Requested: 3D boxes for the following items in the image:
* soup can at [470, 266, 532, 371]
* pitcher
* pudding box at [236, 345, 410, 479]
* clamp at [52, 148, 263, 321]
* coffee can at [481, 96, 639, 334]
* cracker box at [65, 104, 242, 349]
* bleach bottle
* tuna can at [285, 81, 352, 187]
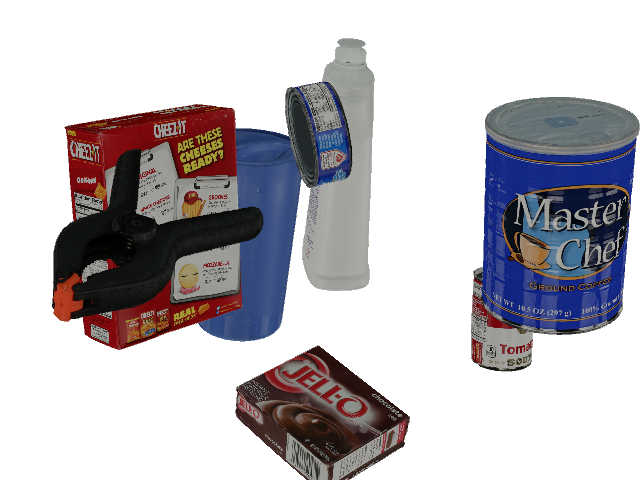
[{"bbox_3d":[0.200,0.085,1.172,0.068,0.102,0.068,0,15,0],"label":"soup can"},{"bbox_3d":[-0.103,-0.006,1.284,0.149,0.243,0.144,19,27,29],"label":"pitcher"},{"bbox_3d":[0.000,0.141,0.854,0.089,0.039,0.114,-24,46,-36],"label":"pudding box"},{"bbox_3d":[-0.132,-0.007,0.733,0.120,0.039,0.171,27,37,24],"label":"clamp"},{"bbox_3d":[0.166,-0.019,0.754,0.103,0.140,0.103,-2,25,1],"label":"coffee can"},{"bbox_3d":[-0.162,-0.018,1.061,0.072,0.214,0.163,13,21,42],"label":"cracker box"},{"bbox_3d":[0.023,-0.080,1.099,0.068,0.251,0.102,-1,28,-10],"label":"bleach bottle"},{"bbox_3d":[-0.002,-0.089,0.894,0.033,0.086,0.086,-13,3,-12],"label":"tuna can"}]
